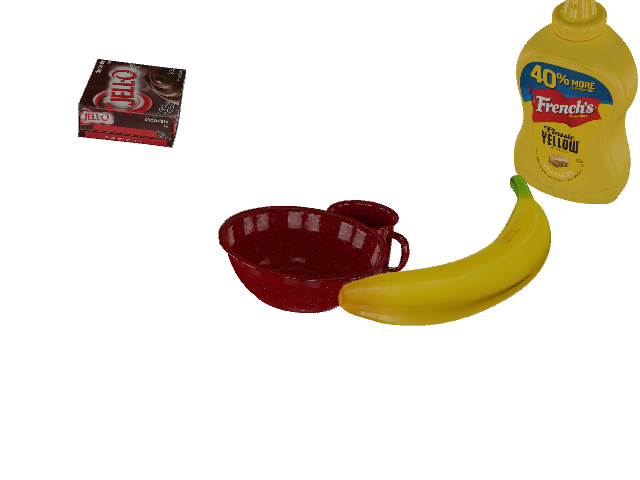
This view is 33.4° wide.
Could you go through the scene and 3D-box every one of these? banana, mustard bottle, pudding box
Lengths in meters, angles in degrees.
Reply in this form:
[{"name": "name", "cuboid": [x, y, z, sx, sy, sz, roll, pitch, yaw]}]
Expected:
[{"name": "banana", "cuboid": [0.099, 0.018, 0.719, 0.070, 0.037, 0.197, 36, 46, 29]}, {"name": "mustard bottle", "cuboid": [0.206, -0.120, 0.864, 0.096, 0.191, 0.058, 23, 52, 29]}, {"name": "pudding box", "cuboid": [-0.179, -0.133, 1.024, 0.090, 0.039, 0.113, 7, 30, -6]}]

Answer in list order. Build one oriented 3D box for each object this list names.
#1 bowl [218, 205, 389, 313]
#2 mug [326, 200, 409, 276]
[{"name": "bowl", "cuboid": [-0.018, 0.023, 1.008, 0.162, 0.055, 0.162, 6, 24, -3]}, {"name": "mug", "cuboid": [0.061, 0.006, 1.372, 0.117, 0.081, 0.093, 17, 27, 25]}]
